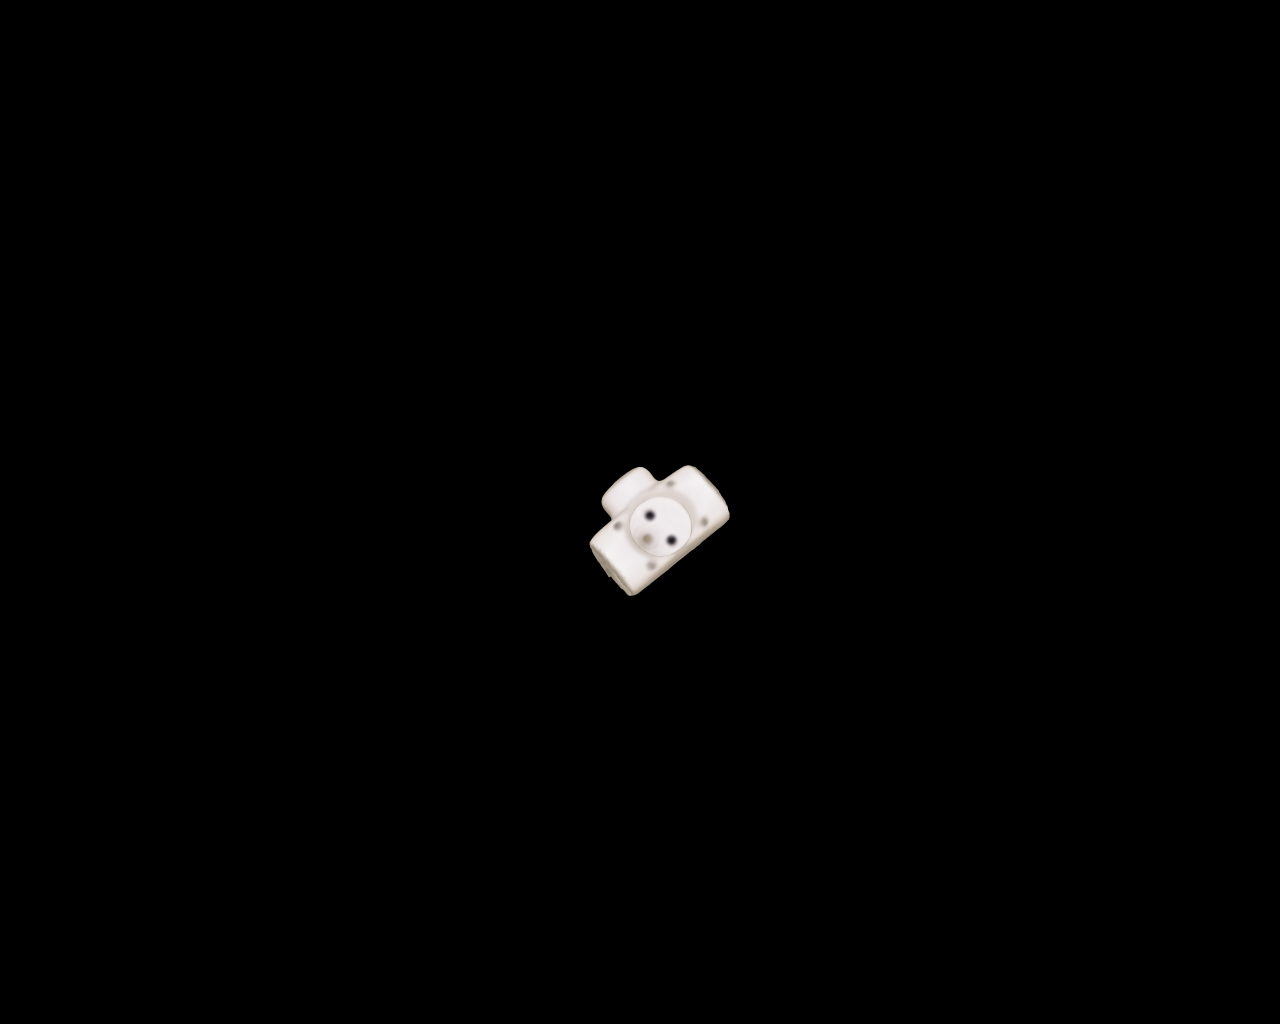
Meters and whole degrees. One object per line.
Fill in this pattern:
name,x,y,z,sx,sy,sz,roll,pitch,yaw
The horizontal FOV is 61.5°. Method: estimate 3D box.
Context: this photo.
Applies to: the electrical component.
electrical component,0.001,-0.003,0.650,0.077,0.079,0.044,-38,-9,-7
